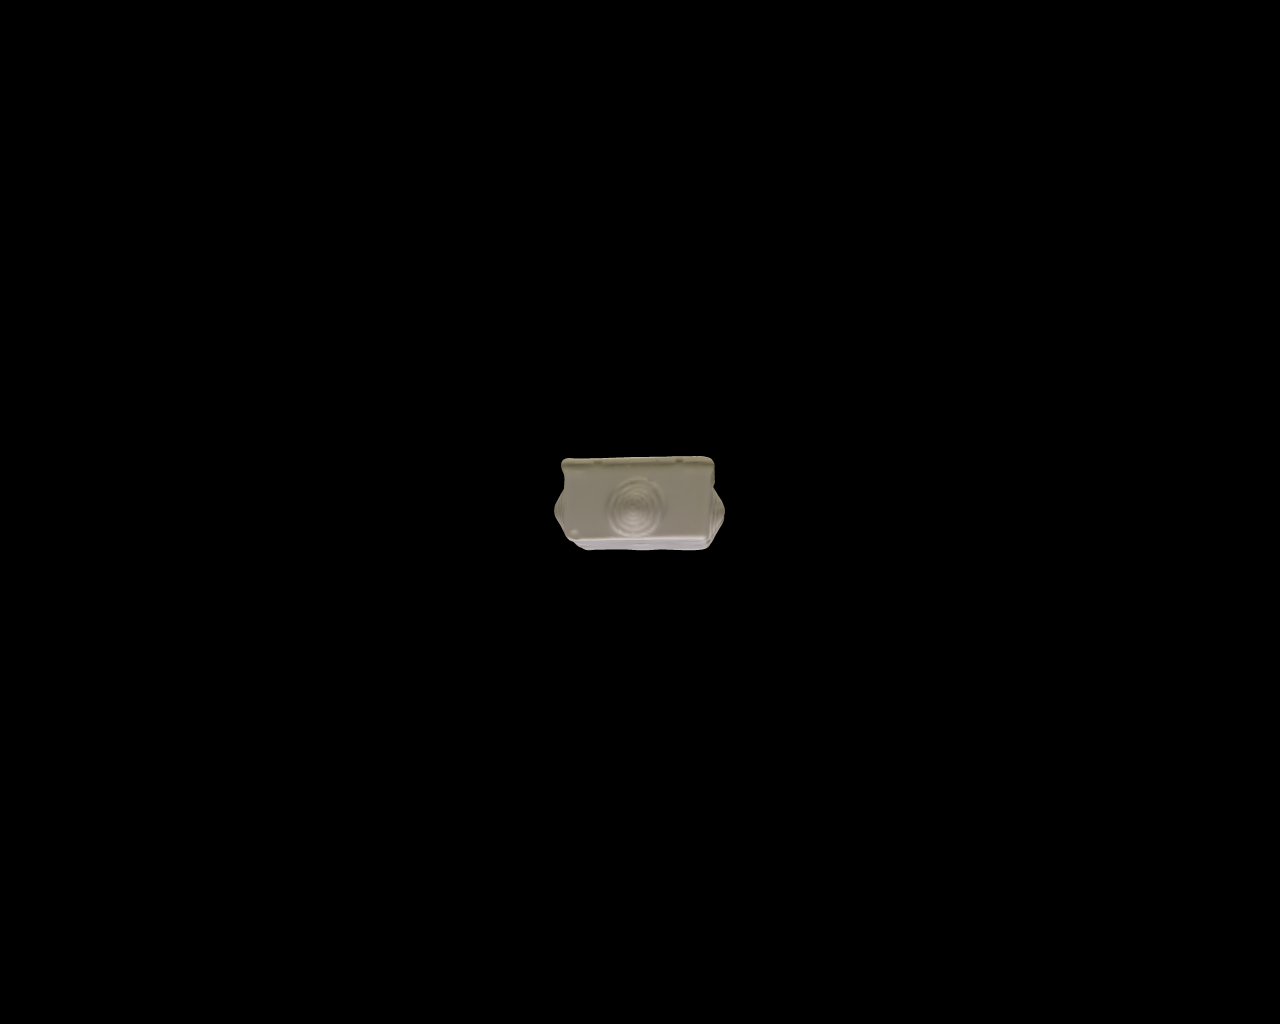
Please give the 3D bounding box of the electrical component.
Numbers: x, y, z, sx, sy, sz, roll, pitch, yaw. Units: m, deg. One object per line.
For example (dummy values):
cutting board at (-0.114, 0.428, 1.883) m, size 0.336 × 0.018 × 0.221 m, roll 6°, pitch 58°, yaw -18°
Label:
electrical component at (0.001, -0.003, 0.650) m, size 0.100 × 0.048 × 0.099 m, roll 0°, pitch -7°, yaw 4°
